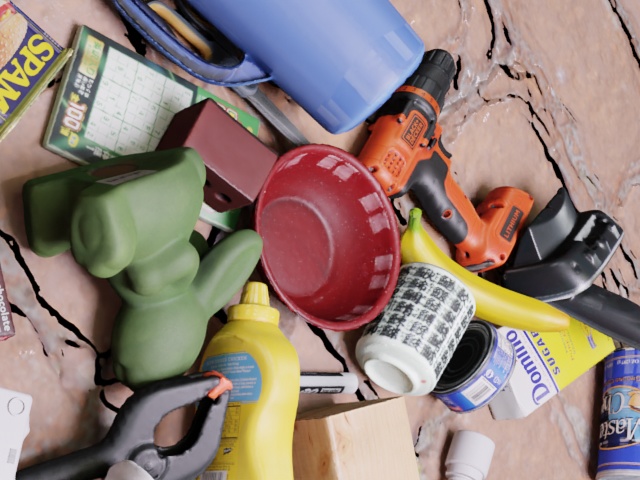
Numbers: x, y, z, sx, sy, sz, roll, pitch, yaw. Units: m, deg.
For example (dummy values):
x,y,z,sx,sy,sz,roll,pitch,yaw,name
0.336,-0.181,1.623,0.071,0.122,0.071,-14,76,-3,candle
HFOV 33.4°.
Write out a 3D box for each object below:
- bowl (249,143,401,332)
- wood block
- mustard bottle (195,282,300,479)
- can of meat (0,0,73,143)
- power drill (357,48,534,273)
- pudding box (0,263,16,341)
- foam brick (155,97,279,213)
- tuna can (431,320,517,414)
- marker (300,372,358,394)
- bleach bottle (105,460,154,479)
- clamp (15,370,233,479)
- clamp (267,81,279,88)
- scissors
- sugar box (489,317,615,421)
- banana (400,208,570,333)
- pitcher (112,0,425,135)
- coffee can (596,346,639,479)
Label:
x,y,z,sx,sy,sz,roll,pitch,yaw,name
-0.006,0.001,0.916,0.161,0.055,0.162,11,73,-38,bowl
0.028,0.240,0.866,0.090,0.090,0.206,-7,84,-41,wood block
-0.057,0.126,0.815,0.058,0.096,0.191,17,69,-38,mustard bottle
-0.238,-0.123,0.748,0.084,0.058,0.102,43,55,-22,can of meat
0.128,-0.073,1.050,0.187,0.057,0.184,43,59,-21,power drill
-0.260,0.020,0.706,0.089,0.039,0.113,-10,86,-42,pudding box
-0.084,-0.066,0.848,0.078,0.053,0.051,38,60,-27,foam brick
0.138,0.117,0.992,0.033,0.086,0.086,42,56,-23,tuna can
-0.018,0.120,0.901,0.120,0.020,0.020,7,75,-39,marker
-0.201,0.246,0.662,0.250,0.068,0.102,-29,110,-26,bleach bottle
-0.136,0.153,0.753,0.120,0.039,0.171,41,78,-28,clamp
-0.025,-0.262,0.930,0.210,0.164,0.036,59,5,-4,clamp
-0.065,-0.153,0.920,0.201,0.016,0.096,31,57,-26,scissors
0.230,0.107,1.099,0.175,0.048,0.093,-26,97,-42,sugar box
0.144,0.043,1.016,0.197,0.070,0.037,33,62,-15,banana
-0.040,-0.195,0.857,0.242,0.149,0.144,45,39,-10,pitcher
0.353,0.196,1.145,0.102,0.103,0.140,26,64,-34,coffee can
